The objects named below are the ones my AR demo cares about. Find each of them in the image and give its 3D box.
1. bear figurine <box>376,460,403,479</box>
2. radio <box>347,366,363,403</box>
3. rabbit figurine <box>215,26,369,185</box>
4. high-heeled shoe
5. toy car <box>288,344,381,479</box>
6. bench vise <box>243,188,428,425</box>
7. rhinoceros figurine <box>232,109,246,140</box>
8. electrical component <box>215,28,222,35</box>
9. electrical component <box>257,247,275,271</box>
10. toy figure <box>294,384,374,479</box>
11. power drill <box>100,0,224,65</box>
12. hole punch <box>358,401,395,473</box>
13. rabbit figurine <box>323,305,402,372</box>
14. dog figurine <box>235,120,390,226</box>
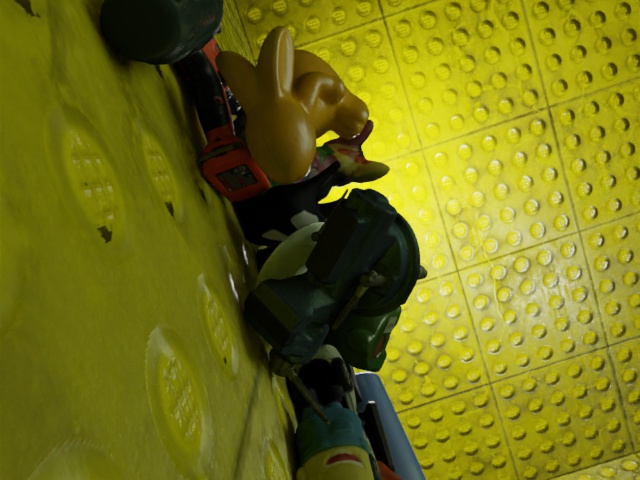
[{"bbox_3d":[0.070,0.374,0.620,0.196,0.132,0.120,-23,133,-60],"label":"bear figurine"},{"bbox_3d":[0.007,0.177,0.944,0.131,0.073,0.230,71,3,-56],"label":"radio"},{"bbox_3d":[-0.029,-0.133,0.552,0.173,0.122,0.162,-76,146,-48],"label":"rabbit figurine"},{"bbox_3d":[-0.001,-0.002,0.696,0.086,0.145,0.248,40,-10,33],"label":"high-heeled shoe"},{"bbox_3d":[0.016,0.225,0.639,0.056,0.073,0.202,66,6,-67],"label":"toy car"},{"bbox_3d":[0.041,0.054,0.584,0.129,0.223,0.240,27,13,36],"label":"bench vise"},{"bbox_3d":[-0.106,-0.193,0.869,0.112,0.073,0.190,27,36,-17],"label":"rhinoceros figurine"},{"bbox_3d":[-0.166,-0.301,0.636,0.134,0.058,0.114,-58,132,-88],"label":"electrical component"},{"bbox_3d":[-0.056,0.041,0.718,0.075,0.048,0.119,-107,178,-48],"label":"electrical component"},{"bbox_3d":[0.018,0.234,0.534,0.180,0.082,0.089,-110,178,-54],"label":"toy figure"},{"bbox_3d":[-0.142,-0.250,0.429,0.232,0.086,0.207,-91,171,-53],"label":"power drill"},{"bbox_3d":[0.049,0.313,0.791,0.115,0.092,0.142,89,-16,-50],"label":"hole punch"},{"bbox_3d":[0.012,0.130,0.811,0.159,0.170,0.121,-6,114,-62],"label":"rabbit figurine"},{"bbox_3d":[-0.012,-0.098,0.758,0.191,0.219,0.108,-52,121,-89],"label":"dog figurine"}]
